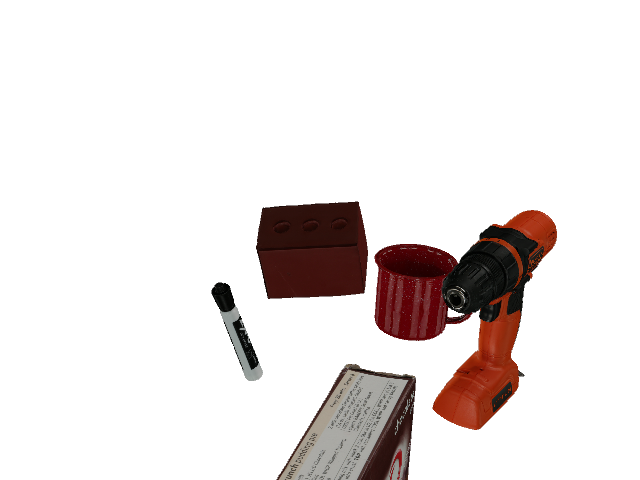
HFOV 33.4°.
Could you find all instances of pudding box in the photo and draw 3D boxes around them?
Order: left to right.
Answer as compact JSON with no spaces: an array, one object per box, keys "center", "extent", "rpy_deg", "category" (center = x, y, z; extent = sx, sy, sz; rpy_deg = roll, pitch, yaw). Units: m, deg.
[{"center":[0.009,0.121,0.464],"extent":[0.039,0.090,0.113],"rpy_deg":[10,29,15],"category":"pudding box"}]

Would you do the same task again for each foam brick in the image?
[{"center":[-0.005,0.008,0.815],"extent":[0.078,0.051,0.053],"rpy_deg":[-4,38,7],"category":"foam brick"}]

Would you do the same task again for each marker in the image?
[{"center":[-0.082,0.090,1.052],"extent":[0.020,0.121,0.020],"rpy_deg":[-12,35,8],"category":"marker"}]

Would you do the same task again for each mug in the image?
[{"center":[0.115,0.061,1.191],"extent":[0.117,0.081,0.093],"rpy_deg":[9,24,13],"category":"mug"}]

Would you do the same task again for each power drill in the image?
[{"center":[0.153,0.078,0.983],"extent":[0.057,0.188,0.184],"rpy_deg":[24,32,27],"category":"power drill"}]
